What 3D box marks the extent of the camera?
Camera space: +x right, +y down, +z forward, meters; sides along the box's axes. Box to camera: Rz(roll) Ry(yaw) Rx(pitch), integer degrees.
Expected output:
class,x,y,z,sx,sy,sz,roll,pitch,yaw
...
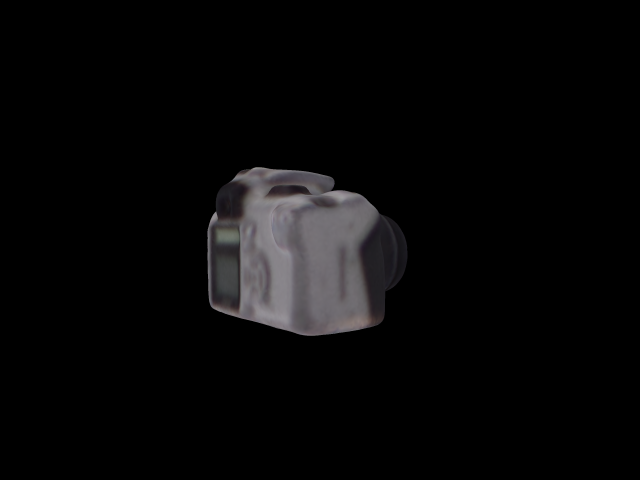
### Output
class,x,y,z,sx,sy,sz,roll,pitch,yaw
camera,0.004,0.001,0.400,0.137,0.101,0.142,-1,2,-34
